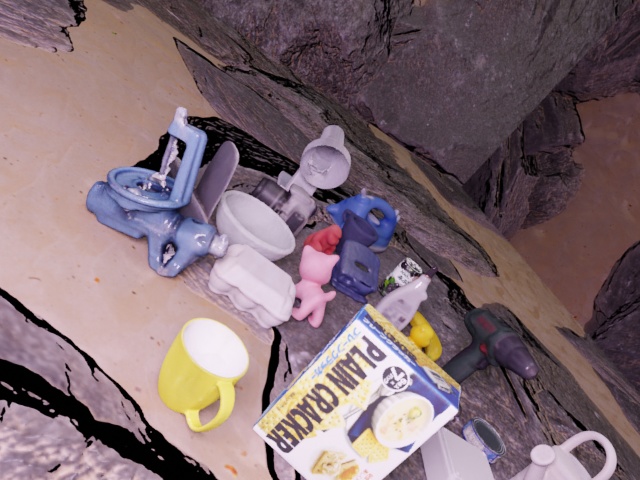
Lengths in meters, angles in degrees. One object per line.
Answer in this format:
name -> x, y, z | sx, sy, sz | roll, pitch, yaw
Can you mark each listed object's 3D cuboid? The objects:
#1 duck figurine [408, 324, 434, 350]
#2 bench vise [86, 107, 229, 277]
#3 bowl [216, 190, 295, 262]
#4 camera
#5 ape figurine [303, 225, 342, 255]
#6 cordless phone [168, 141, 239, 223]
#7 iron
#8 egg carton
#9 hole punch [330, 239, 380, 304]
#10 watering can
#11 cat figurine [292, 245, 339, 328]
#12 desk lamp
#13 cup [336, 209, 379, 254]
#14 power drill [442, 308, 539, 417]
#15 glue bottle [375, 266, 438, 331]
duck figurine -> 0.193, 0.208, 1.174 | 0.105, 0.086, 0.077 | 10, 36, -54
bench vise -> -0.207, -0.071, 0.840 | 0.208, 0.219, 0.121 | 32, 22, -22
bowl -> -0.132, -0.012, 1.064 | 0.168, 0.074, 0.167 | 35, 21, -15
camera -> -0.079, -0.089, 1.279 | 0.137, 0.100, 0.143 | 37, 20, -9
ape figurine -> 0.012, 0.005, 1.261 | 0.078, 0.092, 0.076 | 20, 28, -44
cordless phone -> -0.201, -0.106, 0.976 | 0.094, 0.185, 0.147 | 18, 30, -46
iron -> 0.143, -0.054, 1.545 | 0.259, 0.141, 0.118 | 18, 30, -46
egg carton -> -0.107, 0.074, 0.938 | 0.150, 0.069, 0.107 | 37, 20, -11
hole punch -> 0.081, 0.069, 1.255 | 0.109, 0.091, 0.101 | 31, 22, -25
watering can -> 0.435, 0.418, 1.017 | 0.174, 0.194, 0.100 | 19, 29, -45
cat figurine -> -0.007, 0.075, 1.046 | 0.067, 0.117, 0.127 | 25, 25, -36
desk lamp -> -0.013, -0.181, 1.424 | 0.118, 0.213, 0.203 | 34, 21, -17
cup -> 0.073, -0.011, 1.398 | 0.092, 0.095, 0.117 | 12, 35, -53
power drill -> 0.312, 0.246, 1.131 | 0.076, 0.208, 0.229 | 32, 22, -21
glue bottle -> 0.193, 0.120, 1.230 | 0.078, 0.173, 0.037 | 37, 20, -9
